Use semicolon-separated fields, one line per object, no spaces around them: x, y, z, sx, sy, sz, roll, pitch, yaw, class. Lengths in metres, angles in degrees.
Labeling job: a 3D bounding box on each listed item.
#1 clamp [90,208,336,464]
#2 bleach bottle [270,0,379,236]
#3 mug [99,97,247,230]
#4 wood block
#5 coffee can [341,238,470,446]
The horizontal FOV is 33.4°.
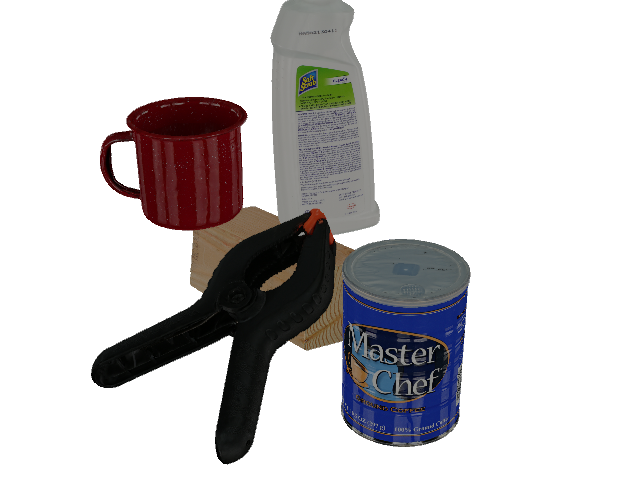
-0.041;0.052;0.633;0.120;0.171;0.039;36;-20;33;clamp
0.005;-0.128;0.995;0.102;0.251;0.068;-11;32;-17;bleach bottle
-0.115;-0.059;0.840;0.117;0.081;0.093;-2;27;-3;mug
-0.047;0.036;1.173;0.090;0.090;0.206;-10;24;-40;wood block
0.068;0.083;0.884;0.103;0.140;0.103;0;27;0;coffee can
